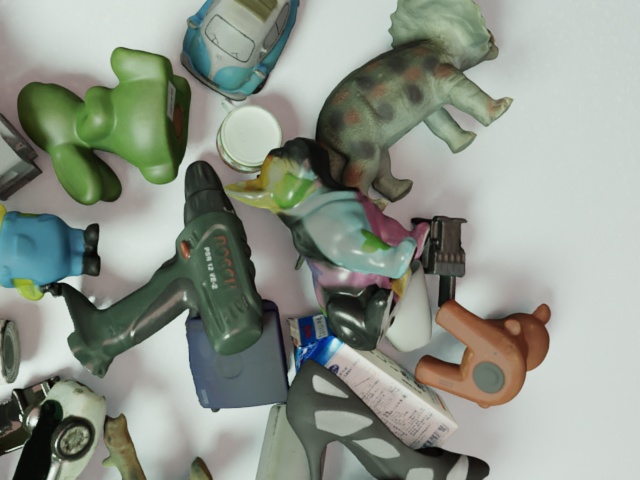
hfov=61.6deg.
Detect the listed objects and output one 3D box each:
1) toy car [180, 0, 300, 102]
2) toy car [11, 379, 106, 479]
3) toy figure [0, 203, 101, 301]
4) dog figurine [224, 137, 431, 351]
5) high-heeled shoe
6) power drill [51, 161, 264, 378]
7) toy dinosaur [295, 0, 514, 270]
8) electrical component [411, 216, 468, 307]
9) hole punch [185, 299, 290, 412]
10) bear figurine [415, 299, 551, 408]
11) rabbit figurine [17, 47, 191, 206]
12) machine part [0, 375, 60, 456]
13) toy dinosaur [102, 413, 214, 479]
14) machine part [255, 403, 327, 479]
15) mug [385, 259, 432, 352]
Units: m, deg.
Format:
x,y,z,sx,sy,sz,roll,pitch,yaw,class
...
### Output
x,y,z,sx,sy,sz,roll,pitch,yaw,class
-0.082,-0.247,0.616,0.109,0.103,0.161,35,82,-14,toy car
-0.275,0.241,0.534,0.056,0.074,0.201,28,76,-53,toy car
-0.303,0.011,0.504,0.180,0.089,0.082,4,51,-24,toy figure
-0.001,-0.002,0.587,0.219,0.108,0.191,27,117,17,dog figurine
0.080,0.207,0.606,0.249,0.086,0.145,5,79,-21,high-heeled shoe
-0.173,0.038,0.583,0.207,0.086,0.232,-24,65,-12,power drill
0.079,-0.155,0.660,0.405,0.131,0.192,-37,83,-3,toy dinosaur
0.151,0.029,0.698,0.048,0.075,0.119,5,91,-18,electrical component
-0.093,0.133,0.619,0.116,0.092,0.142,-10,96,-13,hole punch
0.224,0.132,0.697,0.132,0.196,0.120,25,111,23,bear figurine
-0.235,-0.118,0.582,0.170,0.121,0.159,2,96,2,rabbit figurine
-0.338,0.203,0.571,0.139,0.039,0.084,-19,101,-17,machine part
-0.173,0.409,0.589,0.199,0.105,0.470,-16,99,-8,toy dinosaur
-0.036,0.277,0.602,0.079,0.079,0.243,20,54,-15,machine part
0.092,0.090,0.678,0.110,0.081,0.107,-24,107,-4,mug
